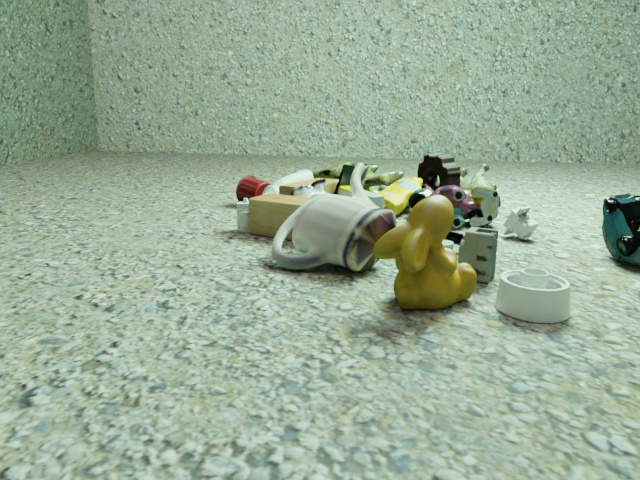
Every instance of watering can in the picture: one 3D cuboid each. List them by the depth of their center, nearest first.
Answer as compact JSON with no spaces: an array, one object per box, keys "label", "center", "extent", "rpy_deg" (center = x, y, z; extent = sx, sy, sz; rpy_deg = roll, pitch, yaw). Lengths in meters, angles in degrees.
[{"label":"watering can","center":[0.057,-0.050,1.042],"extent":[0.226,0.101,0.353],"rpy_deg":[18,49,36]}]

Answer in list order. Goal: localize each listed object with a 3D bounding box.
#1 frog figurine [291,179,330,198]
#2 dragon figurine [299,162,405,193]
[{"label":"frog figurine","center":[0.004,-0.066,1.310],"extent":[0.138,0.120,0.162],"rpy_deg":[-3,47,-50]},{"label":"dragon figurine","center":[0.077,-0.214,1.680],"extent":[0.411,0.122,0.242],"rpy_deg":[7,0,21]}]
